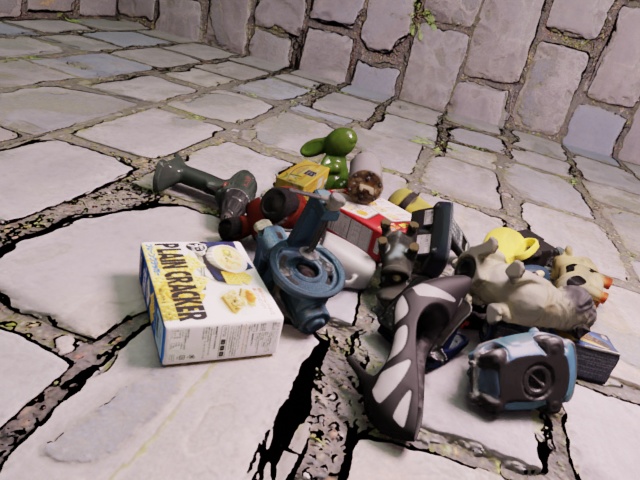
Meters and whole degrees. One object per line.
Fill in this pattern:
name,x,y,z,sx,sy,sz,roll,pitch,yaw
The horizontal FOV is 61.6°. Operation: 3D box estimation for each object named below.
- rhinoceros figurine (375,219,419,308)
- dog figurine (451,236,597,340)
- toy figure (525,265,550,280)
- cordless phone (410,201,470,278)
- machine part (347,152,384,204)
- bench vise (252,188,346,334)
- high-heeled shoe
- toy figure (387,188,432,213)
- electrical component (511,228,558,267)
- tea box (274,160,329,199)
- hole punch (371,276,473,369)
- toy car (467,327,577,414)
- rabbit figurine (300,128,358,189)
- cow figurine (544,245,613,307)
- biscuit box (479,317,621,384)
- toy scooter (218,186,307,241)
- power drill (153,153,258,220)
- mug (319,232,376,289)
rhinoceros figurine,0.132,0.043,0.946,0.073,0.112,0.190,8,37,5
dog figurine,0.322,0.083,0.860,0.190,0.121,0.172,18,22,-27
toy figure,0.396,0.078,1.065,0.154,0.064,0.058,-4,45,-35
cordless phone,0.257,0.024,1.081,0.089,0.184,0.146,-11,53,35
machine part,0.100,-0.140,1.187,0.079,0.079,0.243,14,24,-1
bench vise,-0.028,0.010,0.812,0.129,0.240,0.224,6,42,-25
high-heeled shoe,0.147,0.142,0.697,0.249,0.086,0.145,-34,45,-16
toy figure,0.231,-0.049,1.202,0.180,0.089,0.082,35,41,28
electrical component,0.461,0.018,1.229,0.115,0.058,0.134,-2,30,-35
tea box,-0.044,-0.107,1.183,0.068,0.098,0.169,20,24,13
hole punch,0.161,0.136,0.824,0.116,0.092,0.142,-38,53,-22
toy car,0.272,0.183,0.762,0.162,0.109,0.103,-4,5,-11
rabbit figurine,0.038,-0.202,1.334,0.159,0.170,0.121,30,29,29
cow figurine,0.526,0.083,1.105,0.127,0.085,0.195,31,31,20
biscuit box,0.365,0.167,0.867,0.203,0.062,0.059,15,23,1
toy scooter,-0.085,-0.038,0.993,0.135,0.184,0.075,13,58,-57
power drill,-0.235,-0.110,1.113,0.207,0.085,0.232,13,24,7
mug,0.042,0.046,0.936,0.107,0.080,0.110,22,22,-6
